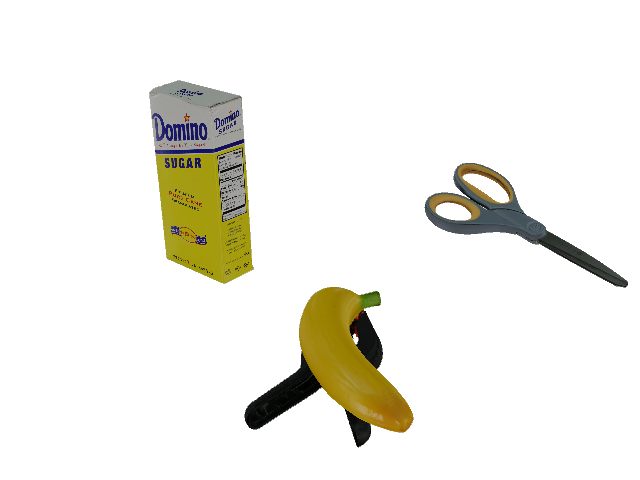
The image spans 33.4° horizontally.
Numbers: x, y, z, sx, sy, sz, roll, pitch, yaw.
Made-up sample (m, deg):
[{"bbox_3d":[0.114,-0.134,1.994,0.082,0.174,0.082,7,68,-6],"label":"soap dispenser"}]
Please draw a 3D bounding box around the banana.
[{"bbox_3d":[0.020,0.076,0.773,0.069,0.037,0.198,-4,24,-2],"label":"banana"}]

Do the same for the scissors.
[{"bbox_3d":[0.171,-0.004,0.952,0.096,0.016,0.202,-23,47,-18],"label":"scissors"}]

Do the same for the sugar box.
[{"bbox_3d":[-0.113,-0.056,1.009,0.093,0.176,0.048,19,34,41],"label":"sugar box"}]

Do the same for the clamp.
[{"bbox_3d":[0.019,0.128,1.004,0.120,0.039,0.171,16,45,25],"label":"clamp"}]
